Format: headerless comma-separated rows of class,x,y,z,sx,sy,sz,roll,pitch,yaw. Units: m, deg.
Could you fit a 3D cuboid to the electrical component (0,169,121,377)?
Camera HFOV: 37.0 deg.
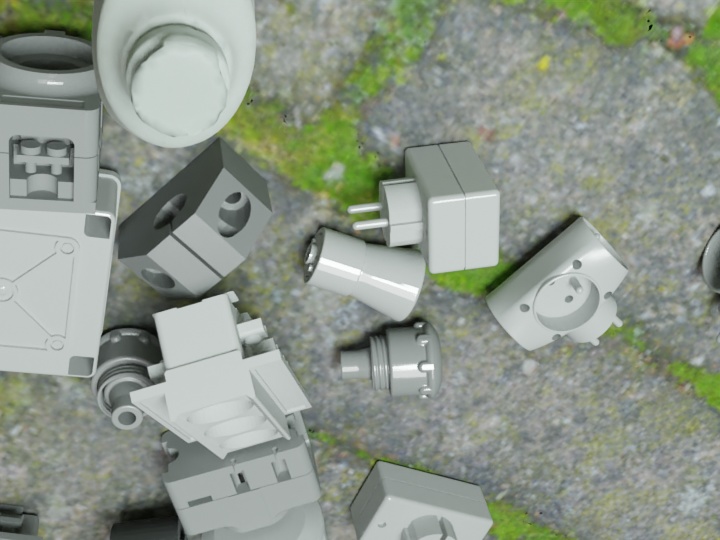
electrical component,-0.190,-0.003,0.579,0.109,0.056,0.108,6,120,-15

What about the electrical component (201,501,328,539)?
electrical component,-0.060,0.182,0.706,0.080,0.080,0.051,-15,128,-1

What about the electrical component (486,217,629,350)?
electrical component,0.131,0.019,0.662,0.077,0.044,0.079,-42,120,15

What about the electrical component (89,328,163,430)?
electrical component,-0.136,0.067,0.629,0.048,0.062,0.048,-5,122,-8

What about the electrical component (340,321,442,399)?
electrical component,0.019,0.057,0.665,0.062,0.048,0.048,-4,122,-1

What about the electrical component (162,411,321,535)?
electrical component,-0.075,0.128,0.686,0.089,0.050,0.055,-15,123,-1

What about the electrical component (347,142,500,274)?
electrical component,0.032,-0.033,0.598,0.077,0.065,0.047,-7,122,-6

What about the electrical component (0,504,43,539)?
electrical component,-0.267,0.181,0.673,0.121,0.063,0.078,12,118,-17

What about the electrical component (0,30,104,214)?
electrical component,-0.200,-0.078,0.511,0.150,0.089,0.061,3,121,-13

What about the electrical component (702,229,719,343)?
electrical component,0.254,0.016,0.684,0.077,0.043,0.079,13,117,-18

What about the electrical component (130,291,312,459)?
electrical component,-0.077,0.061,0.605,0.079,0.063,0.121,-16,161,0

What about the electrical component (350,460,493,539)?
electrical component,0.045,0.178,0.725,0.083,0.075,0.047,18,116,-20

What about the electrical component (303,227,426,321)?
electrical component,0.000,0.000,0.628,0.065,0.044,0.044,18,116,-15
